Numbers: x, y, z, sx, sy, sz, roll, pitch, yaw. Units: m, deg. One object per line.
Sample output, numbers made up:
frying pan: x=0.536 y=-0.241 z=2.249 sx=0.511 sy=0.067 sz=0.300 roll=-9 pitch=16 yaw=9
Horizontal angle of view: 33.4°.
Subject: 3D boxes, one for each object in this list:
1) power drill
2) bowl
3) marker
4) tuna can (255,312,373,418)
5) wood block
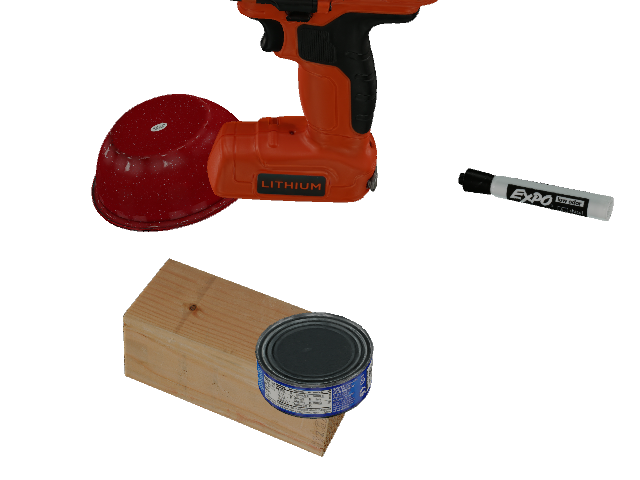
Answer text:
power drill: x=-0.027 y=-0.104 z=0.609 sx=0.184 sy=0.057 sz=0.188 roll=3 pitch=-41 yaw=-3
bowl: x=-0.134 y=-0.081 z=0.944 sx=0.162 sy=0.055 sz=0.162 roll=-9 pitch=42 yaw=8
marker: x=0.165 y=-0.037 z=0.827 sx=0.121 sy=0.020 sz=0.020 roll=14 pitch=6 yaw=26
tuna can: x=-0.004 y=0.091 z=0.780 sx=0.086 sy=0.034 sz=0.086 roll=-1 pitch=32 yaw=0
wood block: x=-0.071 y=0.107 z=0.997 sx=0.206 sy=0.090 sz=0.090 roll=20 pitch=44 yaw=13
